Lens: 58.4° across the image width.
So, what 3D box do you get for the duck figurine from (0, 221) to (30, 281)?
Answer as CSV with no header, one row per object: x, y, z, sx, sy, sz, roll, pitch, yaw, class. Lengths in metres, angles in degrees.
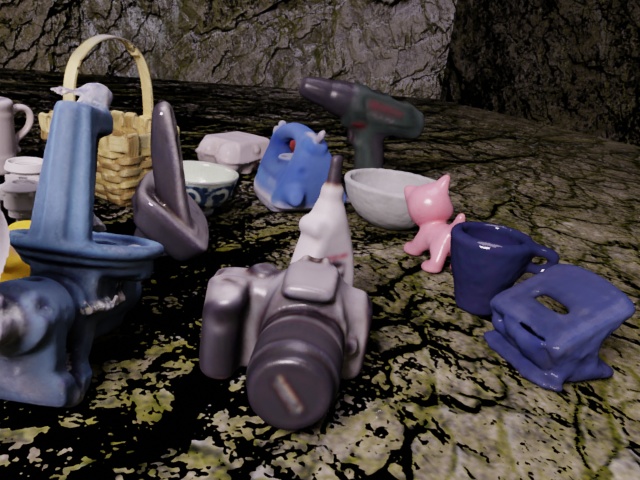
-0.265,0.023,0.536,0.077,0.086,0.105,21,24,34,duck figurine

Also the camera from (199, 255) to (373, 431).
-0.030,0.074,0.454,0.143,0.101,0.137,8,20,2,camera

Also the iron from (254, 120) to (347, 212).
-0.049,-0.137,0.972,0.119,0.141,0.257,-3,22,-26,iron

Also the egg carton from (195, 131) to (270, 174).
-0.165,-0.171,1.132,0.107,0.069,0.151,18,22,27,egg carton

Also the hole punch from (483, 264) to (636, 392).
0.225,0.078,0.548,0.101,0.091,0.108,-1,21,-22,hole punch

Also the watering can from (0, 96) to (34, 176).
-0.548,-0.204,0.905,0.100,0.194,0.173,14,21,18,watering can

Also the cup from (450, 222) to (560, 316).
0.198,0.038,0.642,0.117,0.095,0.092,13,21,17,cup

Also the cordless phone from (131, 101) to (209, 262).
-0.180,-0.079,0.702,0.094,0.185,0.147,2,20,-14,cordless phone

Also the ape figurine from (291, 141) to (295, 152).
-0.051,-0.173,1.143,0.076,0.092,0.078,8,20,4,ape figurine

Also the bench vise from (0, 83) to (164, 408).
-0.180,0.000,0.432,0.122,0.220,0.207,1,21,-15,bench vise

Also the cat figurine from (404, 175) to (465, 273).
0.159,-0.029,0.781,0.067,0.118,0.127,0,21,-19,cat figurine

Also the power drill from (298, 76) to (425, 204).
0.064,-0.170,1.005,0.230,0.208,0.075,2,20,-15,power drill

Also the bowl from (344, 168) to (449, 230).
0.117,-0.060,0.915,0.167,0.075,0.167,6,20,-2,bowl

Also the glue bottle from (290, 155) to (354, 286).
0.005,0.002,0.559,0.037,0.173,0.078,23,25,38,glue bottle

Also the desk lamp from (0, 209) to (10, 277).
-0.283,0.021,0.346,0.202,0.213,0.118,22,25,36,desk lamp
